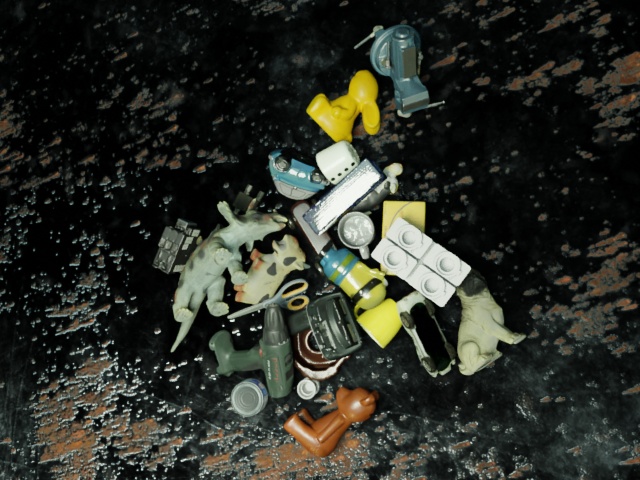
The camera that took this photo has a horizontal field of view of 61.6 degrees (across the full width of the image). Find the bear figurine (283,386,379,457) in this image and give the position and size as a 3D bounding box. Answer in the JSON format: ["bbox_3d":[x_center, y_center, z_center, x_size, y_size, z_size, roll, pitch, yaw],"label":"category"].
[{"bbox_3d":[0.034,0.389,1.219,0.132,0.120,0.196,41,94,16],"label":"bear figurine"}]

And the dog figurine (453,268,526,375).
[{"bbox_3d":[0.330,0.178,1.185,0.172,0.121,0.191,-39,65,4],"label":"dog figurine"}]

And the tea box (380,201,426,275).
[{"bbox_3d":[0.192,-0.002,1.234,0.098,0.068,0.169,1,85,13],"label":"tea box"}]

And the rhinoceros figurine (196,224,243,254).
[{"bbox_3d":[-0.249,0.030,1.331,0.112,0.073,0.190,31,94,14],"label":"rhinoceros figurine"}]

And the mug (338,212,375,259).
[{"bbox_3d":[0.095,-0.010,1.237,0.081,0.107,0.109,-25,85,11],"label":"mug"}]

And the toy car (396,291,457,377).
[{"bbox_3d":[0.237,0.209,1.191,0.073,0.056,0.201,-30,101,-15],"label":"toy car"}]

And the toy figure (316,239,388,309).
[{"bbox_3d":[0.069,0.081,1.209,0.180,0.082,0.089,36,81,3],"label":"toy figure"}]

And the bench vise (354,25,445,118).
[{"bbox_3d":[0.177,-0.405,1.231,0.129,0.223,0.241,-27,51,5],"label":"bench vise"}]

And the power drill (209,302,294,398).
[{"bbox_3d":[-0.153,0.250,1.252,0.207,0.086,0.231,-6,105,25],"label":"power drill"}]

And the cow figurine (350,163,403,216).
[{"bbox_3d":[0.125,-0.114,1.257,0.167,0.068,0.098,-22,87,14],"label":"cow figurine"}]

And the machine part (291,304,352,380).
[{"bbox_3d":[-0.002,0.236,1.269,0.180,0.056,0.179,-1,85,13],"label":"machine part"}]

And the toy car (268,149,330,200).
[{"bbox_3d":[-0.054,-0.150,1.293,0.162,0.109,0.102,24,114,2],"label":"toy car"}]

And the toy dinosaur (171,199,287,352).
[{"bbox_3d":[-0.252,0.063,1.239,0.131,0.192,0.405,32,113,-30],"label":"toy dinosaur"}]

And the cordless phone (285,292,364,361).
[{"bbox_3d":[-0.008,0.210,1.215,0.184,0.088,0.146,-26,79,21],"label":"cordless phone"}]

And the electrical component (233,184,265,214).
[{"bbox_3d":[-0.182,-0.090,1.350,0.063,0.021,0.094,31,93,13],"label":"electrical component"}]

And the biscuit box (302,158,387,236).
[{"bbox_3d":[0.056,-0.097,1.211,0.202,0.059,0.063,-41,85,15],"label":"biscuit box"}]

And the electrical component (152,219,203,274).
[{"bbox_3d":[-0.350,0.014,1.334,0.058,0.115,0.134,24,91,9],"label":"electrical component"}]

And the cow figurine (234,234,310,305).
[{"bbox_3d":[-0.110,0.074,1.282,0.127,0.086,0.194,23,108,-27],"label":"cow figurine"}]

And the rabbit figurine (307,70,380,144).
[{"bbox_3d":[0.074,-0.313,1.257,0.162,0.122,0.173,43,95,7],"label":"rabbit figurine"}]

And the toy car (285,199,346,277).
[{"bbox_3d":[-0.003,-0.004,1.286,0.089,0.053,0.202,-33,84,-4],"label":"toy car"}]
